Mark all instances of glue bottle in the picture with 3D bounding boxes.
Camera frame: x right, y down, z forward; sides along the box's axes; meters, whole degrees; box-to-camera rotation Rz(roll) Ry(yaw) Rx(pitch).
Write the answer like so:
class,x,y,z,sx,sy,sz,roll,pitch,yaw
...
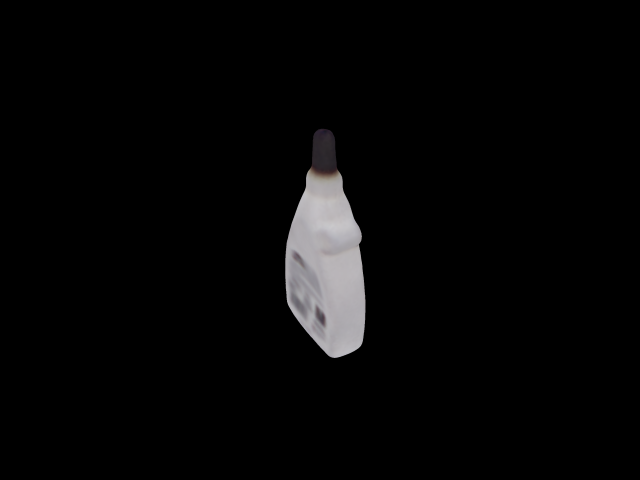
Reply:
class,x,y,z,sx,sy,sz,roll,pitch,yaw
glue bottle,0.004,0.001,0.400,0.037,0.173,0.078,-22,44,-23
